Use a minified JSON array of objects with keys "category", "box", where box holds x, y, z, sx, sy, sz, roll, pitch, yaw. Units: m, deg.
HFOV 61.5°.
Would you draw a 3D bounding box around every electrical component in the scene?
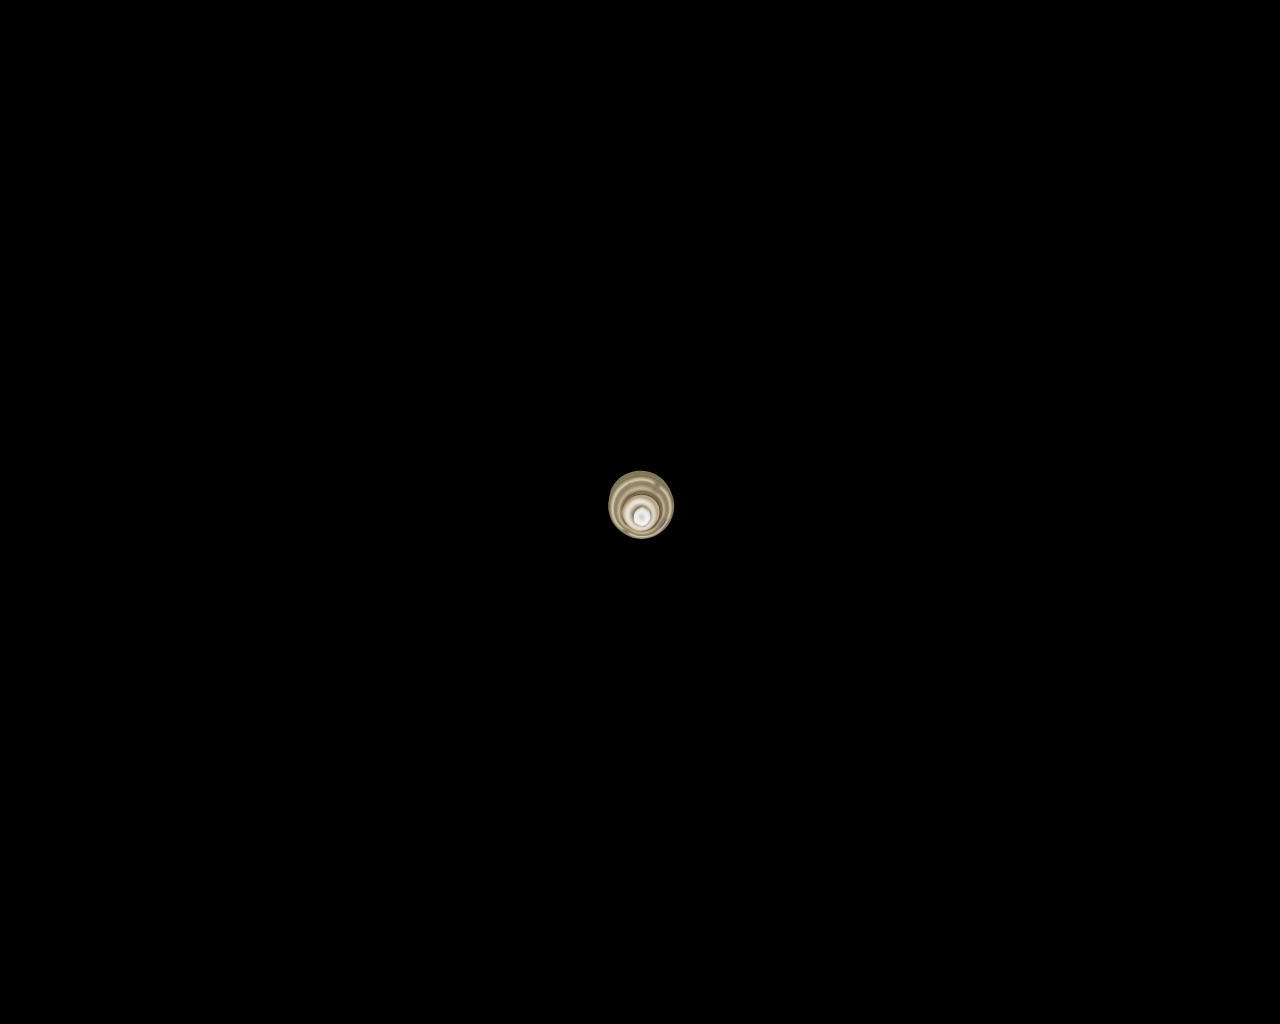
[{"category":"electrical component","box":[0.001,-0.003,0.650,0.040,0.040,0.078,0,8,0]}]
